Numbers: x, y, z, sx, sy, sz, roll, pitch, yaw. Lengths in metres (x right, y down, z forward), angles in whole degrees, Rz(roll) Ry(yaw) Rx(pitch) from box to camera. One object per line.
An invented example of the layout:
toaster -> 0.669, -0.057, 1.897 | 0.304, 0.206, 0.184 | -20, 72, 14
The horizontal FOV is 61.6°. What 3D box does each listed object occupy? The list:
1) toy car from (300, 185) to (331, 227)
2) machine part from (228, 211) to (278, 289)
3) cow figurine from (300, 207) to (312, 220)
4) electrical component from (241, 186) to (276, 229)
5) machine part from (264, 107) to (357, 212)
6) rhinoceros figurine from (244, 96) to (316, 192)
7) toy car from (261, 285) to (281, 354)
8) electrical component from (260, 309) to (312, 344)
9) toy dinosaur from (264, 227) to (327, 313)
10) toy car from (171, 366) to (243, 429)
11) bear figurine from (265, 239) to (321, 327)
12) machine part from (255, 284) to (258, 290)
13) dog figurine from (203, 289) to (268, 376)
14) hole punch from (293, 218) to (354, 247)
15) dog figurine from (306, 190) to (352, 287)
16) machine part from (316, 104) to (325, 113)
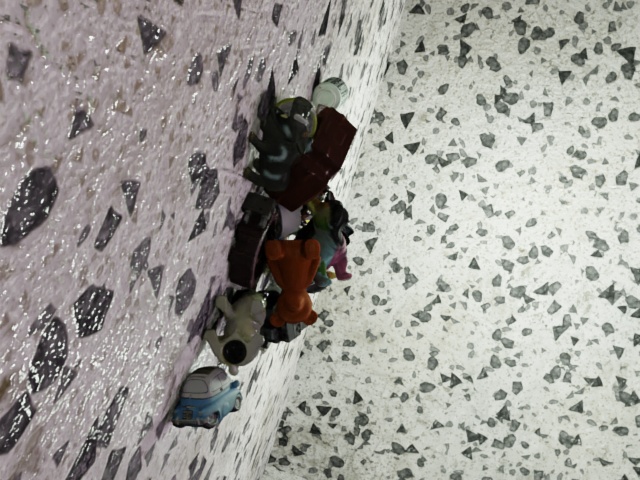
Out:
toy car -> -0.015, -0.090, 1.356 | 0.089, 0.053, 0.202 | -51, -175, 17
machine part -> -0.141, 0.015, 1.144 | 0.179, 0.056, 0.179 | 17, 91, -85
cow figurine -> -0.043, -0.134, 1.478 | 0.068, 0.098, 0.167 | -121, -146, -63
electrical component -> -0.119, -0.067, 1.066 | 0.021, 0.063, 0.094 | 97, 11, -58
machine part -> -0.020, -0.170, 1.144 | 0.201, 0.087, 0.201 | -31, -152, 44
rhinoceros figurine -> -0.071, -0.174, 0.987 | 0.190, 0.112, 0.073 | -67, 175, 31
toy car -> -0.153, 0.223, 1.514 | 0.056, 0.074, 0.201 | 88, 20, -69
electrical component -> -0.102, 0.221, 1.415 | 0.134, 0.115, 0.058 | -27, 113, -50
toy dinosaur -> -0.039, 0.055, 1.504 | 0.405, 0.192, 0.131 | -58, 167, -57
toy car -> -0.226, 0.302, 1.059 | 0.161, 0.109, 0.102 | -9, 95, -70
bear figurine -> -0.059, 0.095, 1.154 | 0.132, 0.120, 0.195 | 139, -47, -88
machine part -> -0.160, 0.097, 1.289 | 0.084, 0.039, 0.138 | -73, 175, -53
dog figurine -> -0.162, 0.191, 1.152 | 0.190, 0.121, 0.172 | 59, 49, -83
hole punch -> 0.018, -0.016, 1.417 | 0.142, 0.116, 0.092 | -39, -177, 23
dog figurine -> -0.003, -0.004, 1.259 | 0.108, 0.192, 0.219 | -7, 91, -40
machine part -> -0.028, -0.225, 1.372 | 0.079, 0.079, 0.243 | -45, 152, -77
